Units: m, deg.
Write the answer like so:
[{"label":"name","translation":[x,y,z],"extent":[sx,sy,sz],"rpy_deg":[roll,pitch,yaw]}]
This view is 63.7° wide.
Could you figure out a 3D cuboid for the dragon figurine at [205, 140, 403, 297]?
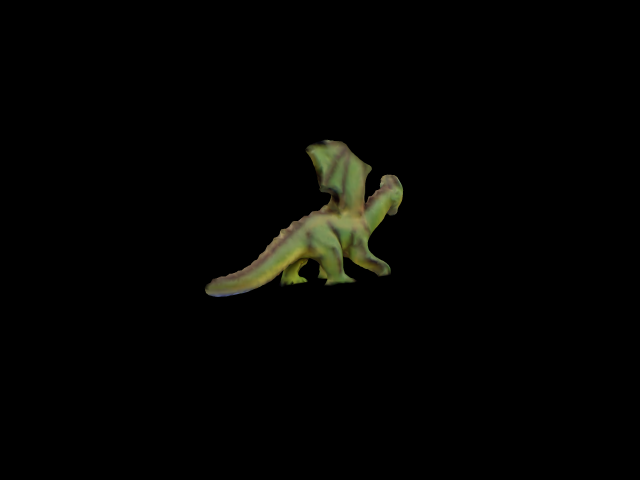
[{"label":"dragon figurine","translation":[0.003,-0.043,0.850],"extent":[0.411,0.242,0.122],"rpy_deg":[-4,4,-40]}]
